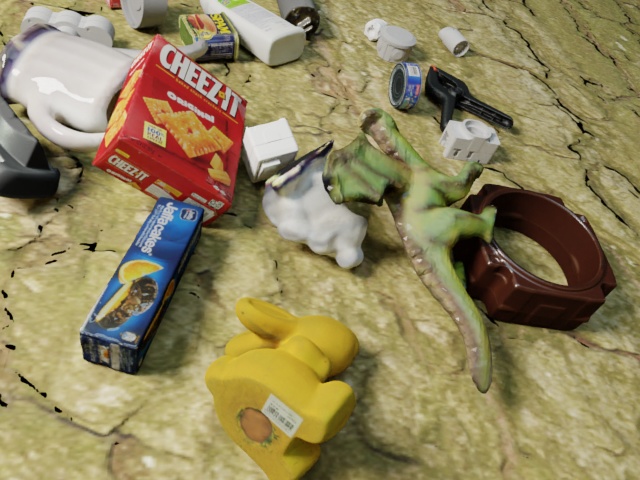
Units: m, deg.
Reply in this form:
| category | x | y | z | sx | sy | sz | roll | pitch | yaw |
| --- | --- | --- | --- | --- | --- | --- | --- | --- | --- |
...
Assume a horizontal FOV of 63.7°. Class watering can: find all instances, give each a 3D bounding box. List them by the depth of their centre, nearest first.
| category | x | y | z | sx | sy | sz | roll | pitch | yaw |
| --- | --- | --- | --- | --- | --- | --- | --- | --- | --- |
| watering can | -0.318 | -0.249 | 0.771 | 0.224 | 0.101 | 0.356 | 21 | 44 | -3 |

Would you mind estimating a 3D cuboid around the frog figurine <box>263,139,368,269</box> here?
| category | x | y | z | sx | sy | sz | roll | pitch | yaw |
| --- | --- | --- | --- | --- | --- | --- | --- | --- | --- |
| frog figurine | 0.002 | -0.035 | 0.704 | 0.158 | 0.121 | 0.140 | 59 | 38 | -13 |

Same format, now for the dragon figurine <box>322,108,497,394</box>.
| category | x | y | z | sx | sy | sz | roll | pitch | yaw |
| --- | --- | --- | --- | --- | --- | --- | --- | --- | --- |
| dragon figurine | 0.104 | -0.031 | 0.659 | 0.241 | 0.120 | 0.421 | 21 | 45 | -19 |
